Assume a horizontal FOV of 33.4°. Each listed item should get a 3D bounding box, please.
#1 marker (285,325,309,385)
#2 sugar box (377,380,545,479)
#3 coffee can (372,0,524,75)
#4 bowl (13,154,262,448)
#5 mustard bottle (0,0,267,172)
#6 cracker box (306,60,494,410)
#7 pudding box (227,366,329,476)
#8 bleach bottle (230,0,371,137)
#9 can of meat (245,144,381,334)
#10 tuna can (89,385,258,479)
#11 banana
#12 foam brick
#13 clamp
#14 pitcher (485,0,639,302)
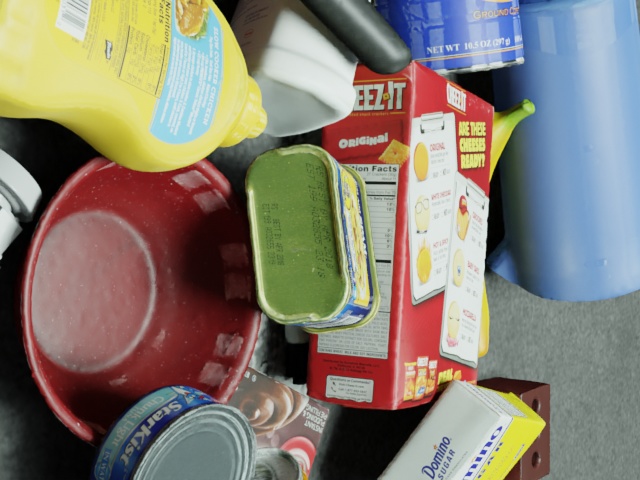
[{"bbox_3d":[-0.015,0.035,0.696,0.020,0.020,0.121,-7,97,-49],"label":"marker"},{"bbox_3d":[0.104,0.151,0.758,0.093,0.048,0.176,-54,159,5],"label":"sugar box"},{"bbox_3d":[0.084,-0.187,0.739,0.102,0.103,0.140,-19,106,-48],"label":"coffee can"},{"bbox_3d":[-0.104,0.029,0.563,0.161,0.055,0.162,-3,94,-50],"label":"bowl"},{"bbox_3d":[-0.087,-0.084,0.495,0.191,0.058,0.096,22,68,-53],"label":"mustard bottle"},{"bbox_3d":[0.057,0.001,0.722,0.164,0.072,0.214,8,84,-64],"label":"cracker box"},{"bbox_3d":[-0.049,0.126,0.644,0.113,0.039,0.090,35,66,-44],"label":"pudding box"},{"bbox_3d":[0.004,-0.191,0.645,0.068,0.103,0.251,23,74,-27],"label":"bleach bottle"},{"bbox_3d":[-0.004,0.001,0.606,0.084,0.057,0.102,26,56,-76],"label":"can of meat"},{"bbox_3d":[-0.073,0.117,0.535,0.085,0.034,0.086,-22,121,-43],"label":"tuna can"},{"bbox_3d":[0.114,-0.012,0.812,0.037,0.070,0.198,3,100,-27],"label":"banana"},{"bbox_3d":[0.156,0.156,0.879,0.052,0.051,0.078,-5,95,-50],"label":"foam brick"},{"bbox_3d":[-0.032,-0.186,0.543,0.209,0.036,0.164,12,72,-37],"label":"clamp"},{"bbox_3d":[0.211,-0.086,0.843,0.149,0.145,0.243,-34,122,-40],"label":"pitcher"}]
